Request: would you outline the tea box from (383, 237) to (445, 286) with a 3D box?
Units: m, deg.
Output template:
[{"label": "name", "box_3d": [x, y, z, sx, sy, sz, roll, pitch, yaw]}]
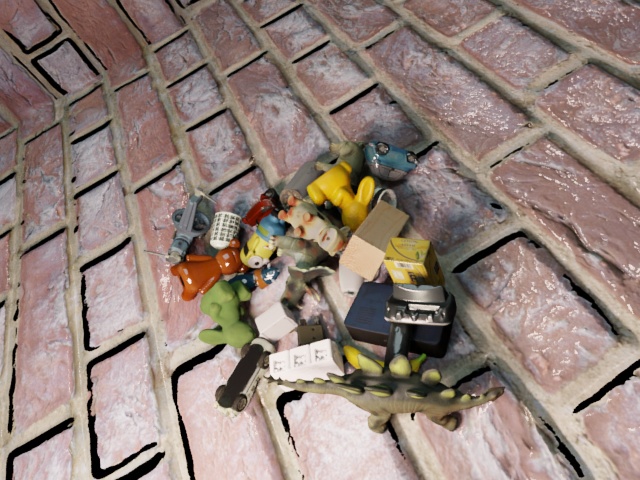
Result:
[{"label": "tea box", "box_3d": [0.218, 0.069, 1.228, 0.098, 0.169, 0.068, 7, 59, 28]}]

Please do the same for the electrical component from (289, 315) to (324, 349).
[{"label": "electrical component", "box_3d": [-0.031, 0.236, 1.304, 0.078, 0.045, 0.102, -4, 49, -14]}]

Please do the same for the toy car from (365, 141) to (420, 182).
[{"label": "toy car", "box_3d": [0.193, -0.215, 1.516, 0.109, 0.162, 0.102, -110, 38, -80]}]

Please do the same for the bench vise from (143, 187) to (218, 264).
[{"label": "bench vise", "box_3d": [-0.395, -0.045, 1.597, 0.129, 0.240, 0.224, 28, 33, 3]}]

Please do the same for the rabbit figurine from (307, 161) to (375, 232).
[{"label": "rabbit figurine", "box_3d": [0.070, -0.107, 1.398, 0.162, 0.122, 0.173, -32, 86, -4]}]

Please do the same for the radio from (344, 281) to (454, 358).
[{"label": "radio", "box_3d": [0.183, 0.177, 1.227, 0.230, 0.073, 0.131, 7, 57, 29]}]

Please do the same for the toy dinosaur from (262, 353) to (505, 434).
[{"label": "toy dinosaur", "box_3d": [0.122, 0.299, 1.071, 0.472, 0.198, 0.105, -7, 48, 18]}]

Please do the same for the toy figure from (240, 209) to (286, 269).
[{"label": "toy figure", "box_3d": [-0.151, -0.001, 1.487, 0.180, 0.082, 0.089, -60, 25, 10]}]

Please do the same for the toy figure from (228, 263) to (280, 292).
[{"label": "toy figure", "box_3d": [-0.181, 0.110, 1.466, 0.154, 0.064, 0.058, -19, 9, 5]}]

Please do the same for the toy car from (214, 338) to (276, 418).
[{"label": "toy car", "box_3d": [-0.180, 0.329, 1.291, 0.074, 0.056, 0.202, 17, 64, 29]}]

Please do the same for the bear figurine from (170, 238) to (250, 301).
[{"label": "bear figurine", "box_3d": [-0.310, 0.080, 1.530, 0.196, 0.120, 0.132, -25, -3, -29]}]

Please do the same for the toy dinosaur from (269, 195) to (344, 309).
[{"label": "toy dinosaur", "box_3d": [0.000, -0.005, 1.440, 0.192, 0.131, 0.405, 23, 57, 19]}]

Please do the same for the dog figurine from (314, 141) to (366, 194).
[{"label": "dog figurine", "box_3d": [0.092, -0.183, 1.519, 0.172, 0.121, 0.191, -51, 42, 17]}]

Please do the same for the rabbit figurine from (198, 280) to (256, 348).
[{"label": "rabbit figurine", "box_3d": [-0.238, 0.207, 1.373, 0.159, 0.121, 0.170, -36, 71, 11]}]

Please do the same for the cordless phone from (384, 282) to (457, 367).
[{"label": "cordless phone", "box_3d": [0.202, 0.187, 1.120, 0.147, 0.088, 0.184, 2, 66, 25]}]

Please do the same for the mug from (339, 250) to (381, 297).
[{"label": "mug", "box_3d": [0.098, 0.087, 1.342, 0.110, 0.080, 0.107, 1, 64, 21]}]

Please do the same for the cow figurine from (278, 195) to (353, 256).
[{"label": "cow figurine", "box_3d": [-0.005, -0.028, 1.325, 0.195, 0.127, 0.085, 43, 110, 48]}]

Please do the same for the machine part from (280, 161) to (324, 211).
[{"label": "machine part", "box_3d": [-0.051, -0.160, 1.578, 0.079, 0.079, 0.243, 1, 36, 26]}]

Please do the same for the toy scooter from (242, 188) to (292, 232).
[{"label": "toy scooter", "box_3d": [-0.162, -0.067, 1.590, 0.135, 0.075, 0.184, -34, 45, 1]}]
